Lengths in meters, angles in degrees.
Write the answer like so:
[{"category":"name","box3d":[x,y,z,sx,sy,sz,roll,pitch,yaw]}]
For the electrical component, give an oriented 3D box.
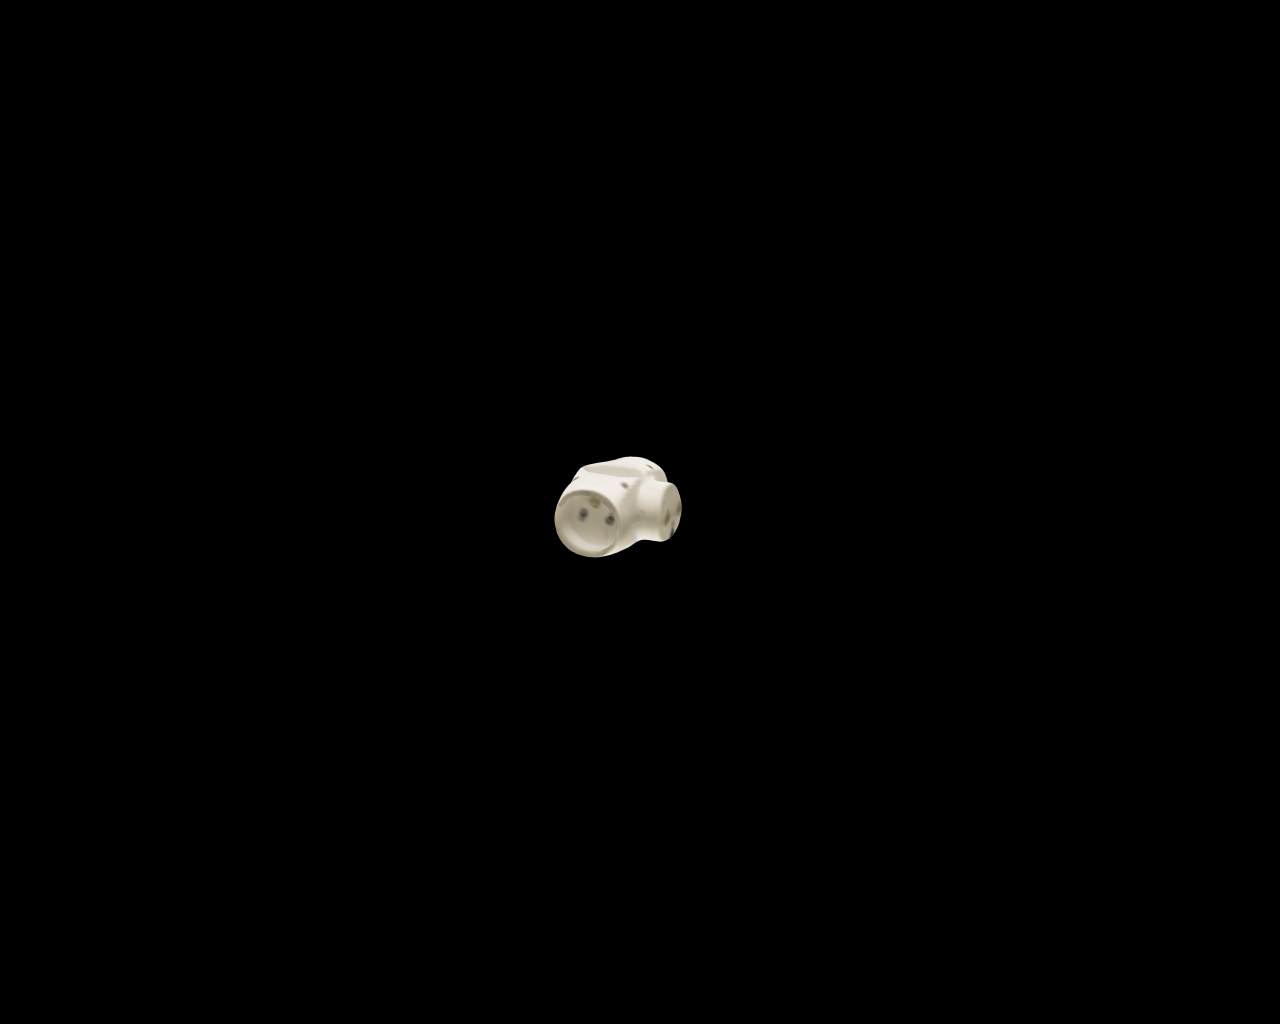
[{"category":"electrical component","box3d":[0.001,-0.003,0.650,0.079,0.043,0.077,8,20,22]}]
